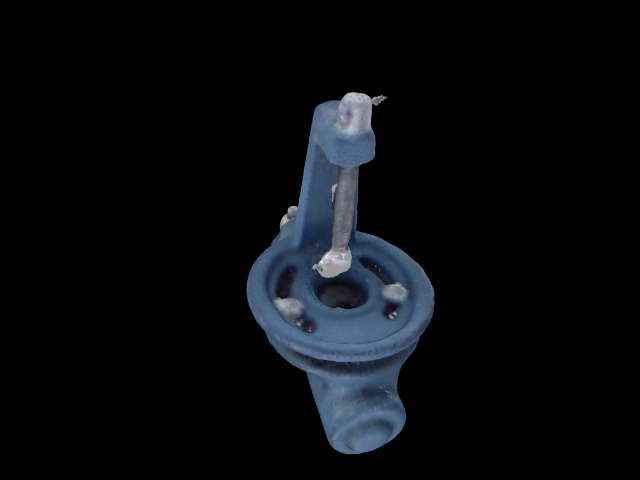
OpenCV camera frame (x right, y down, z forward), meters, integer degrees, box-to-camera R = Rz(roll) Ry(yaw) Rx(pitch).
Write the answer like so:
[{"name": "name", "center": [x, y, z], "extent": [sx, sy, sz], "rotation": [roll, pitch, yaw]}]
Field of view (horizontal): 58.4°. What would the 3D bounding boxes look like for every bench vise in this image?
[{"name": "bench vise", "center": [-0.007, 0.004, 0.394], "extent": [0.122, 0.220, 0.206], "rotation": [-14, 26, -30]}]
